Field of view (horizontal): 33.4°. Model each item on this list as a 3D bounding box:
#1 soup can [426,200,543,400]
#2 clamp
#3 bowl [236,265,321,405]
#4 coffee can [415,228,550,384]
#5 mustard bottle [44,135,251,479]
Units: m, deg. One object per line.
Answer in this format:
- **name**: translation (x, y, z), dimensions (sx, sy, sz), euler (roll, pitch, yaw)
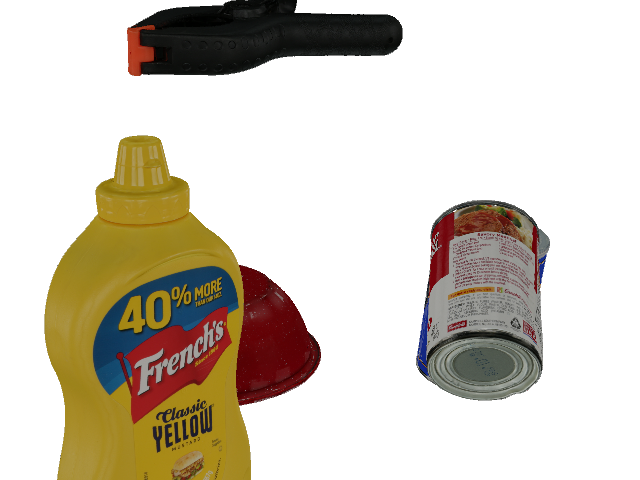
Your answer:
- **soup can**: translation (0.098, 0.036, 0.639), dimensions (0.068, 0.102, 0.068), euler (5, -40, 4)
- **clamp**: translation (-0.048, -0.133, 0.667), dimensions (0.171, 0.039, 0.120), euler (-10, 22, -29)
- **bowl**: translation (-0.079, 0.056, 0.740), dimensions (0.162, 0.055, 0.162), euler (1, 19, -1)
- **coffee can**: translation (0.147, 0.057, 0.978), dimensions (0.103, 0.140, 0.103), euler (5, 23, -2)
- **mustard bottle**: translation (-0.078, 0.047, 0.491), dimensions (0.096, 0.192, 0.058), euler (-15, 23, -39)
